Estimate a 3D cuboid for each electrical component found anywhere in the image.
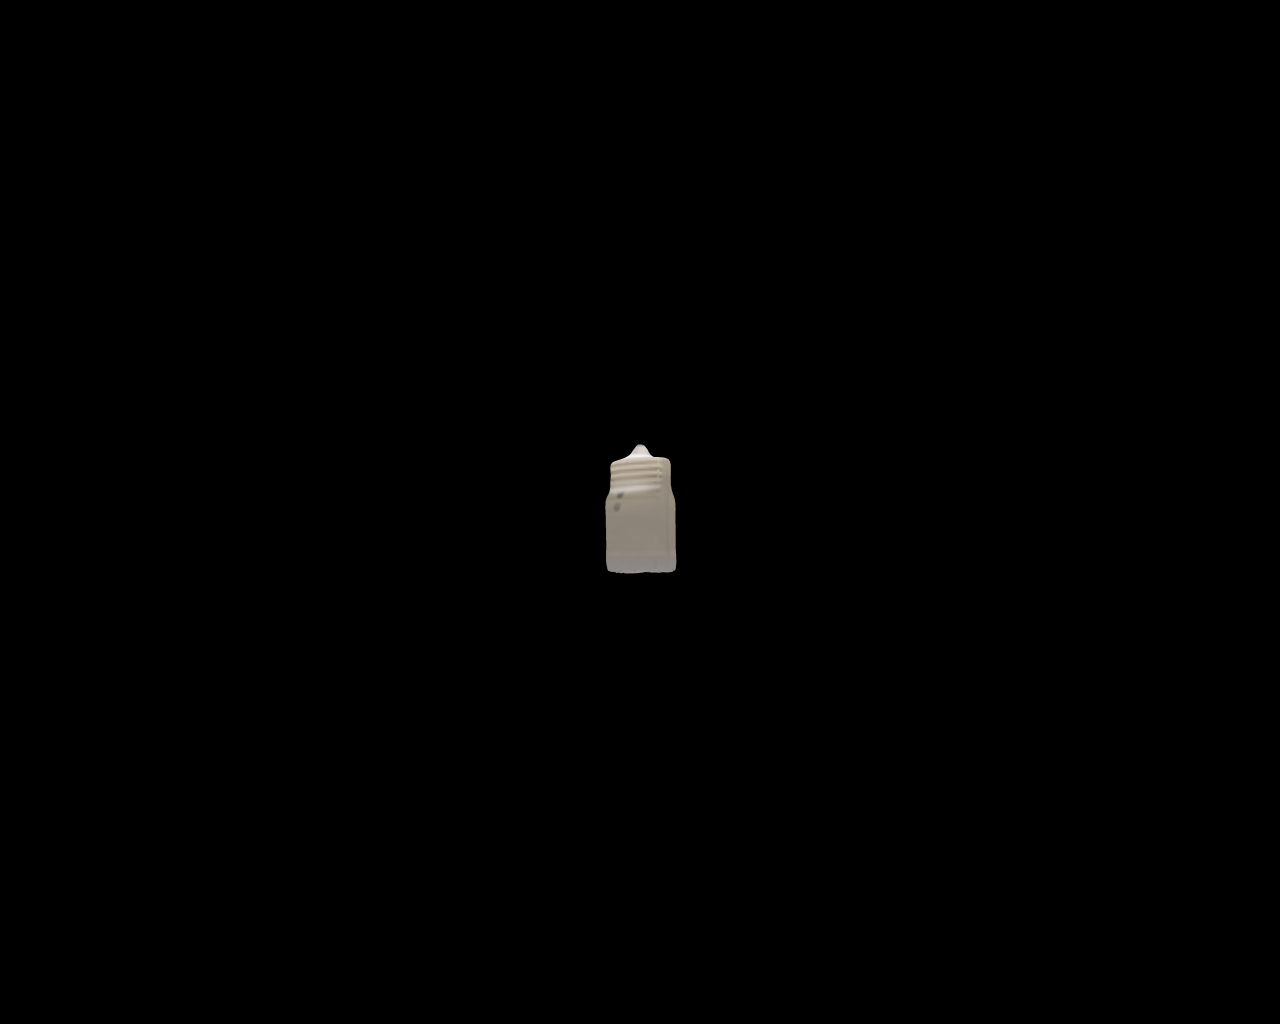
[{"bbox_3d":[0.001,-0.003,0.650,0.043,0.081,0.043,0,-4,0],"label":"electrical component"}]
